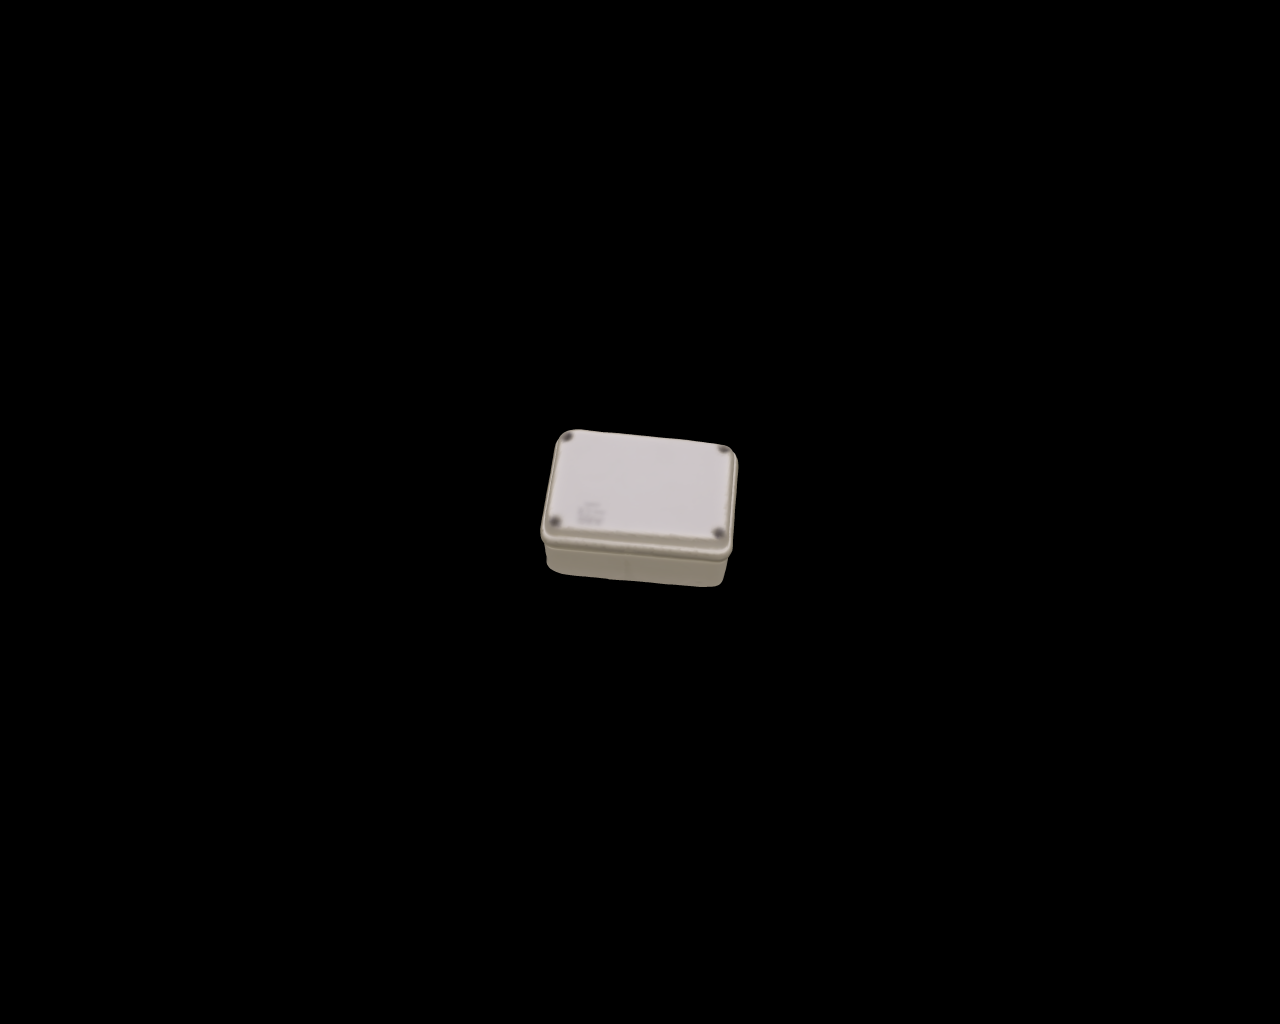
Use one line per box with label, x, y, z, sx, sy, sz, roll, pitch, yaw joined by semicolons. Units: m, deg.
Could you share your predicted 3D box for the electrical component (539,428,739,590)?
electrical component;0.001;-0.003;0.650;0.113;0.078;0.057;5;-31;3
